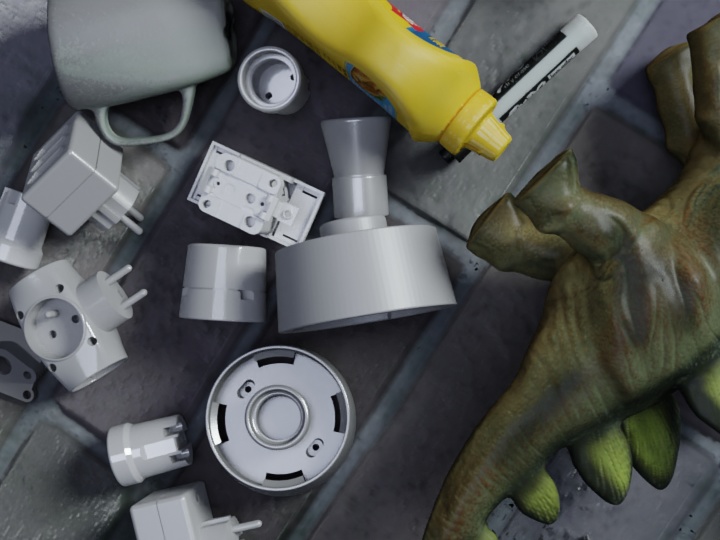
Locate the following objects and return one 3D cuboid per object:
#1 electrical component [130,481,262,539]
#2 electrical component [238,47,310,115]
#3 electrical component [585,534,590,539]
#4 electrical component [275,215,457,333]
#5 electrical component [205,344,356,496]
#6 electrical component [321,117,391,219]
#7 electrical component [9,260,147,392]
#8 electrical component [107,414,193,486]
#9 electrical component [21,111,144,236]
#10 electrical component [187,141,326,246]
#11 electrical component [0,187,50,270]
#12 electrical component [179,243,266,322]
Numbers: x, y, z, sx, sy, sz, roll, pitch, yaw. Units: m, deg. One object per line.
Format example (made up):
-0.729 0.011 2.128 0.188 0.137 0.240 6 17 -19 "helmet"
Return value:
-0.097 0.180 0.696 0.076 0.047 0.083 -14 89 8 "electrical component"
-0.052 -0.117 0.679 0.040 0.046 0.040 0 92 8 "electrical component"
0.134 0.206 0.665 0.081 0.042 0.063 -24 92 9 "electrical component"
0.000 0.000 0.647 0.108 0.108 0.060 -10 85 9 "electrical component"
-0.052 0.096 0.690 0.099 0.064 0.099 0 81 0 "electrical component"
-0.001 -0.062 0.677 0.044 0.044 0.065 -3 96 8 "electrical component"
-0.176 0.027 0.703 0.079 0.044 0.077 -33 87 8 "electrical component"
-0.137 0.116 0.704 0.046 0.040 0.040 -15 90 3 "electrical component"
-0.169 -0.051 0.692 0.047 0.065 0.077 -41 118 15 "electrical component"
-0.068 -0.047 0.675 0.081 0.064 0.042 25 94 7 "electrical component"
-0.226 -0.027 0.712 0.040 0.040 0.046 19 89 7 "electrical component"
-0.086 0.008 0.685 0.055 0.055 0.047 3 89 8 "electrical component"
